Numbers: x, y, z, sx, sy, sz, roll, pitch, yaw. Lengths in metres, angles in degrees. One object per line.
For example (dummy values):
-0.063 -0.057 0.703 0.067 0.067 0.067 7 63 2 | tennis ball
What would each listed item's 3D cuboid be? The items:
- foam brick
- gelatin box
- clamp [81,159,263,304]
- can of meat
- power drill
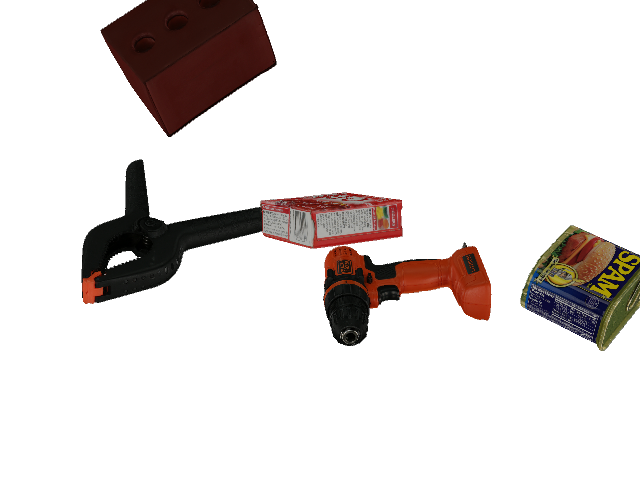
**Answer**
-0.074 -0.109 0.603 0.078 0.053 0.051 -36 -29 -8 | foam brick
0.007 -0.017 0.776 0.073 0.030 0.089 -7 9 -26 | gelatin box
-0.171 -0.009 1.036 0.165 0.036 0.209 25 40 23 | clamp
0.241 0.040 0.963 0.084 0.057 0.101 27 47 27 | can of meat
0.096 0.059 1.220 0.187 0.057 0.184 -2 28 -1 | power drill
